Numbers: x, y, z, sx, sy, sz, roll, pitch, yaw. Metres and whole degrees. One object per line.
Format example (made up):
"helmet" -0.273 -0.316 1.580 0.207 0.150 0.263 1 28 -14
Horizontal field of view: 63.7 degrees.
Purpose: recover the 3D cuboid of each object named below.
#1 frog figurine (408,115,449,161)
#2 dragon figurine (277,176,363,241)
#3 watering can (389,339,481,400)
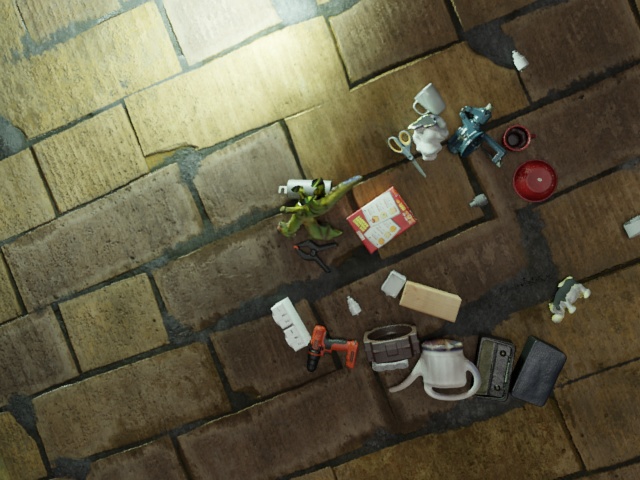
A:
"frog figurine" 0.413 -0.378 1.909 0.136 0.156 0.125 -12 37 29
"dragon figurine" 0.006 -0.097 1.934 0.408 0.125 0.238 -13 -49 21
"watering can" 0.419 0.482 1.922 0.347 0.225 0.104 -4 -4 22
